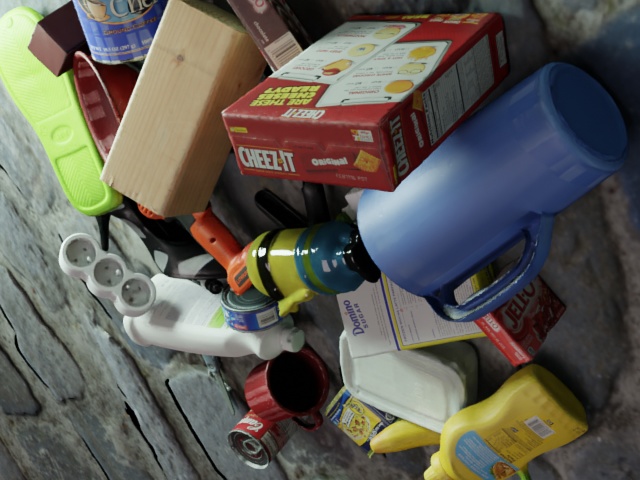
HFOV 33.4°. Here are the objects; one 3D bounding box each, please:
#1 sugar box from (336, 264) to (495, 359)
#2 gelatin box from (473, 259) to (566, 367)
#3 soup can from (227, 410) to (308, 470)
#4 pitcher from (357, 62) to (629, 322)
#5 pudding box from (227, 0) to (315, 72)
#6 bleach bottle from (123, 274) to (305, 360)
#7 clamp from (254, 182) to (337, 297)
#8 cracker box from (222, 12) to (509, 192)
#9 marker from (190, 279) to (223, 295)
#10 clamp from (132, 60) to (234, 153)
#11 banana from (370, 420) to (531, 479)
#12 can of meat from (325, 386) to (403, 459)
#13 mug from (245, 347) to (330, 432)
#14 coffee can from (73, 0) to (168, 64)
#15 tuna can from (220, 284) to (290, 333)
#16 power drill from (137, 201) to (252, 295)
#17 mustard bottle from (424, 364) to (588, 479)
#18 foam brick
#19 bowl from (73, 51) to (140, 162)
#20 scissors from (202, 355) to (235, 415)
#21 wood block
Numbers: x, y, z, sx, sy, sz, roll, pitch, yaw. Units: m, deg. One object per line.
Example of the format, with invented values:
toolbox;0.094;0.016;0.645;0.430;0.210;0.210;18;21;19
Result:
sugar box;0.104;0.068;1.145;0.177;0.048;0.093;-13;90;37
gelatin box;0.200;0.072;1.074;0.073;0.089;0.030;49;141;-4
soup can;-0.069;0.253;1.454;0.069;0.102;0.068;23;136;24
pitcher;0.158;-0.043;0.965;0.149;0.144;0.243;44;135;-9
pudding box;-0.043;-0.208;1.039;0.039;0.090;0.113;-30;103;15
bleach bottle;-0.132;0.112;1.387;0.251;0.102;0.068;11;146;34
clamp;-0.008;0.002;1.236;0.120;0.039;0.171;8;129;55
cracker box;0.045;-0.127;0.936;0.164;0.213;0.072;8;128;36
marker;-0.153;0.051;1.379;0.020;0.020;0.121;62;163;-20
clamp;-0.139;-0.154;1.213;0.210;0.036;0.164;6;128;42
banana;0.160;0.238;1.260;0.198;0.069;0.037;11;156;15
can of meat;0.061;0.215;1.346;0.084;0.057;0.102;40;141;9
mug;-0.040;0.201;1.395;0.117;0.093;0.082;52;145;-4
coffee can;-0.213;-0.271;1.123;0.103;0.102;0.140;11;130;34
tuna can;-0.080;0.076;1.324;0.086;0.086;0.034;12;129;34
power drill;-0.126;-0.033;1.251;0.187;0.057;0.185;45;150;1
mustard bottle;0.191;0.218;1.174;0.096;0.058;0.192;40;117;-21
foam brick;-0.292;-0.237;1.241;0.051;0.078;0.053;44;141;-1
bowl;-0.225;-0.145;1.216;0.162;0.055;0.162;51;153;37
scissors;-0.142;0.171;1.515;0.096;0.016;0.201;-10;117;45
wood block;-0.137;-0.137;1.110;0.091;0.090;0.206;30;107;18
